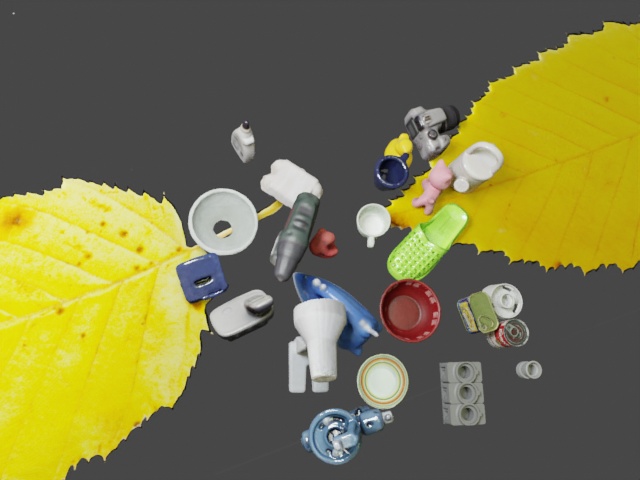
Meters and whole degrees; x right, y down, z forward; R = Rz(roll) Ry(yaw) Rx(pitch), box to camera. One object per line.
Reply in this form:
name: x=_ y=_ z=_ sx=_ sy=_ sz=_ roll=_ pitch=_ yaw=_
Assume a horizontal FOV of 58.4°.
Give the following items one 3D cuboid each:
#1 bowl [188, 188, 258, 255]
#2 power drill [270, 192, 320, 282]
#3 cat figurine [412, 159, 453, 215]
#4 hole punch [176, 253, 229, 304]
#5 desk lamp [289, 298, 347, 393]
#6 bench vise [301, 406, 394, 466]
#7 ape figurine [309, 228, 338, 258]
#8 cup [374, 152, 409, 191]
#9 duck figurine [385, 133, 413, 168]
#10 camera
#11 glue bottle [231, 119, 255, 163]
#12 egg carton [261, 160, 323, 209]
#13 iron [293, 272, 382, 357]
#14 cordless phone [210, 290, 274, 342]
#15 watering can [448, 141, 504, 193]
bowl: x=-0.237 y=-0.037 z=1.405 sx=0.167 sy=0.074 sz=0.167 roll=3 pitch=76 yaw=-10
power drill: x=-0.065 y=0.008 z=1.358 sx=0.075 sy=0.208 sz=0.230 roll=19 pitch=74 yaw=-5
cat figurine: x=0.308 y=-0.143 z=1.516 sx=0.067 sy=0.117 sz=0.128 roll=27 pitch=73 yaw=-3
hole punch: x=-0.277 y=0.091 z=1.358 sx=0.109 sy=0.091 sz=0.101 roll=-20 pitch=81 yaw=-15
desk lamp: x=-0.006 y=0.247 z=1.309 sx=0.118 sy=0.213 sz=0.203 roll=1 pitch=76 yaw=-10
bench vise: x=0.067 y=0.418 z=1.279 sx=0.208 sy=0.219 sz=0.121 roll=-33 pitch=84 yaw=-16
ape figurine: x=0.013 y=0.005 z=1.435 sx=0.076 sy=0.092 sz=0.078 roll=-8 pitch=78 yaw=-13
cup: x=0.185 y=-0.177 z=1.512 sx=0.091 sy=0.095 sz=0.118 roll=40 pitch=73 yaw=1
duck figurine: x=0.220 y=-0.236 z=1.538 sx=0.077 sy=0.086 sz=0.104 roll=8 pitch=75 yaw=-9
camera: x=0.323 y=-0.311 z=1.569 sx=0.137 sy=0.100 sz=0.143 roll=-22 pitch=82 yaw=-15
glue bottle: x=-0.186 y=-0.255 z=1.417 sx=0.037 sy=0.173 sz=0.078 roll=-28 pitch=83 yaw=-16
egg carton: x=-0.071 y=-0.135 z=1.465 sx=0.150 sy=0.069 sz=0.107 roll=32 pitch=73 yaw=-2
iron: x=0.038 y=0.158 z=1.377 sx=0.258 sy=0.141 sz=0.119 roll=42 pitch=73 yaw=1
cordless phone: x=-0.174 y=0.166 z=1.311 sx=0.148 sy=0.185 sz=0.094 roll=-29 pitch=83 yaw=-16
watering can: x=0.413 y=-0.193 z=1.509 sx=0.101 sy=0.194 sz=0.173 roll=20 pitch=74 yaw=-5
